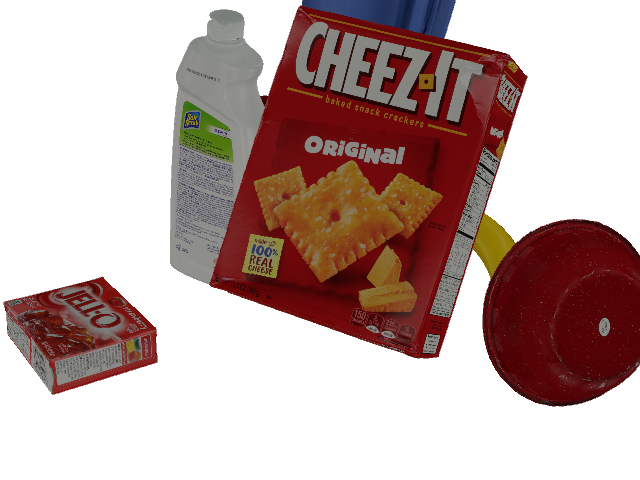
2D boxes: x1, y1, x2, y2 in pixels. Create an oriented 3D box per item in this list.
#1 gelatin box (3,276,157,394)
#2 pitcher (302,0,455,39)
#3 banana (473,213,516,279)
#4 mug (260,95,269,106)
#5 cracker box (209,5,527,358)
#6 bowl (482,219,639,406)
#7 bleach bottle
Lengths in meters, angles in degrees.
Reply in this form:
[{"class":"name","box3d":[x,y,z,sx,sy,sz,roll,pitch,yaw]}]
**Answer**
[{"class":"gelatin box","box3d":[-0.159,0.060,0.704,0.073,0.030,0.089,-15,30,-30]},{"class":"pitcher","box3d":[0.047,-0.205,0.992,0.145,0.243,0.149,11,16,2]},{"class":"banana","box3d":[0.156,0.002,1.085,0.069,0.037,0.198,-34,39,-14]},{"class":"mug","box3d":[-0.047,-0.117,1.234,0.093,0.081,0.117,16,26,14]},{"class":"cracker box","box3d":[0.033,-0.042,0.756,0.164,0.214,0.072,18,1,22]},{"class":"bowl","box3d":[0.218,0.065,0.878,0.162,0.162,0.055,0,8,-17]},{"class":"bleach bottle","box3d":[-0.083,-0.079,0.950,0.103,0.251,0.068,18,34,18]}]
